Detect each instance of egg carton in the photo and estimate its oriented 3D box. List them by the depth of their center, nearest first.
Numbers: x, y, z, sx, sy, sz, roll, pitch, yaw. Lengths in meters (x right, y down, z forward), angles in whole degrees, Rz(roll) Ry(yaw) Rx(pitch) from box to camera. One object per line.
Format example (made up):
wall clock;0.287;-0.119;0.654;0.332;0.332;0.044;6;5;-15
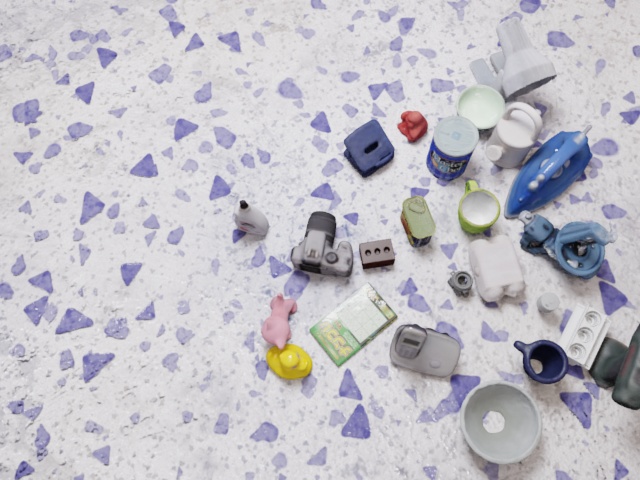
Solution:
egg carton;0.400;0.064;1.304;0.107;0.069;0.150;-13;72;-2

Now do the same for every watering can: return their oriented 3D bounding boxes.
watering can;0.456;-0.246;1.335;0.100;0.194;0.173;22;75;9

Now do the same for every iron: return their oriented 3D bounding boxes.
iron;0.533;-0.160;1.332;0.118;0.141;0.258;43;79;14

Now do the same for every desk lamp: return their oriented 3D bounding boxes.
desk lamp;0.459;-0.416;1.379;0.118;0.213;0.203;-21;73;-4

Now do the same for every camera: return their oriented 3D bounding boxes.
camera;0.012;0.005;1.322;0.143;0.101;0.137;10;73;5

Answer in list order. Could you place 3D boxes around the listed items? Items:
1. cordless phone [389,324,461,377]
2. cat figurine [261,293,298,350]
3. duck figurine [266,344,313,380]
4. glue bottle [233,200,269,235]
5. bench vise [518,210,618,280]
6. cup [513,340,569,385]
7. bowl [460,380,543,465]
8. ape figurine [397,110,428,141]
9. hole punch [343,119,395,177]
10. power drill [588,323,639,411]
cordless phone;0.225;0.224;1.199;0.147;0.185;0.094;12;73;6
cat figurine;-0.093;0.178;1.262;0.067;0.118;0.128;6;73;5
duck figurine;-0.069;0.262;1.251;0.104;0.086;0.077;16;74;7
glue bottle;-0.164;-0.057;1.310;0.078;0.173;0.037;10;73;6
bench vise;0.532;0.003;1.239;0.207;0.220;0.121;16;74;8
cup;0.459;0.258;1.227;0.117;0.095;0.092;32;76;12
bowl;0.371;0.381;1.202;0.167;0.075;0.167;-1;72;2
ape figurine;0.231;-0.290;1.411;0.076;0.092;0.078;2;72;3
hole punch;0.122;-0.224;1.395;0.109;0.091;0.101;-36;74;-9
power drill;0.635;0.233;1.168;0.075;0.208;0.230;22;75;9
